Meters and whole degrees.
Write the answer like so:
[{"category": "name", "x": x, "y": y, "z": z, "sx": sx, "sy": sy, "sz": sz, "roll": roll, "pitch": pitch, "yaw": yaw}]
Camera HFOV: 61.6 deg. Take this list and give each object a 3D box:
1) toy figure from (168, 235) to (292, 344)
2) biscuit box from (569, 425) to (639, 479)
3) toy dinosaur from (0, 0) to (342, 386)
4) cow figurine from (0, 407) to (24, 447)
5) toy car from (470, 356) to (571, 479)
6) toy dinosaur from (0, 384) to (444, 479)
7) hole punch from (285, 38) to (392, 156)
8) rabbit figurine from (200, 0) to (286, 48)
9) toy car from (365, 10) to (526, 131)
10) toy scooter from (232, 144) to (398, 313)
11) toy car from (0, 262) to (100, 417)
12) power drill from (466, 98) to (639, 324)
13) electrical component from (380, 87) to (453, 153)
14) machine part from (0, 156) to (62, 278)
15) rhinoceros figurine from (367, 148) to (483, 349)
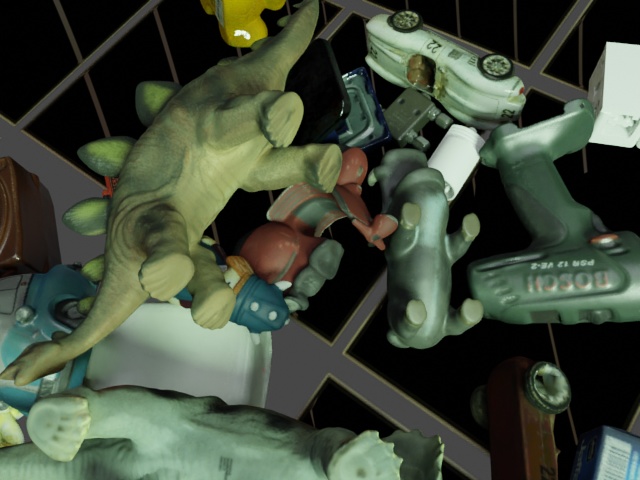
[{"category": "toy figure", "x": -0.092, "y": 0.038, "z": 0.463, "sx": 0.155, "sy": 0.058, "sz": 0.064, "roll": 21, "pitch": 109, "yaw": 35}, {"category": "biscuit box", "x": 0.204, "y": 0.242, "z": 0.387, "sx": 0.059, "sy": 0.062, "sz": 0.202, "roll": 19, "pitch": 68, "yaw": 16}, {"category": "toy dinosaur", "x": -0.090, "y": -0.084, "z": 0.456, "sx": 0.199, "sy": 0.104, "sz": 0.471, "roll": 18, "pitch": 59, "yaw": 32}, {"category": "cow figurine", "x": -0.308, "y": 0.165, "z": 0.489, "sx": 0.098, "sy": 0.068, "sz": 0.167, "roll": -27, "pitch": 61, "yaw": 5}, {"category": "toy car", "x": 0.154, "y": 0.185, "z": 0.394, "sx": 0.053, "sy": 0.089, "sz": 0.202, "roll": 16, "pitch": 56, "yaw": -15}, {"category": "toy dinosaur", "x": -0.066, "y": 0.167, "z": 0.383, "sx": 0.405, "sy": 0.192, "sz": 0.131, "roll": 13, "pitch": 74, "yaw": 9}, {"category": "hole punch", "x": 0.006, "y": -0.135, "z": 0.589, "sx": 0.116, "sy": 0.092, "sz": 0.142, "roll": -34, "pitch": 62, "yaw": 36}, {"category": "rabbit figurine", "x": -0.061, "y": -0.344, "z": 0.672, "sx": 0.173, "sy": 0.162, "sz": 0.122, "roll": -15, "pitch": 49, "yaw": -20}, {"category": "toy car", "x": 0.134, "y": -0.187, "z": 0.598, "sx": 0.202, "sy": 0.073, "sz": 0.056, "roll": 37, "pitch": 71, "yaw": 22}, {"category": "toy scooter", "x": -0.001, "y": -0.001, "z": 0.488, "sx": 0.184, "sy": 0.075, "sz": 0.135, "roll": -53, "pitch": 40, "yaw": -1}, {"category": "toy car", "x": -0.253, "y": 0.077, "z": 0.469, "sx": 0.109, "sy": 0.103, "sz": 0.162, "roll": -64, "pitch": 30, "yaw": 19}, {"category": "power drill", "x": 0.242, "y": -0.023, "z": 0.486, "sx": 0.232, "sy": 0.086, "sz": 0.207, "roll": -16, "pitch": 64, "yaw": 19}, {"category": "electrical component", "x": 0.097, "y": -0.138, "z": 0.598, "sx": 0.063, "sy": 0.021, "sz": 0.094, "roll": -47, "pitch": 62, "yaw": 1}, {"category": "machine part", "x": -0.390, "y": 0.012, "z": 0.562, "sx": 0.201, "sy": 0.087, "sz": 0.201, "roll": -20, "pitch": 62, "yaw": -2}, {"category": "rhinoceros figurine", "x": 0.091, "y": 0.003, "z": 0.497, "sx": 0.073, "sy": 0.112, "sz": 0.190, "roll": -1, "pitch": 76, "yaw": -12}]
